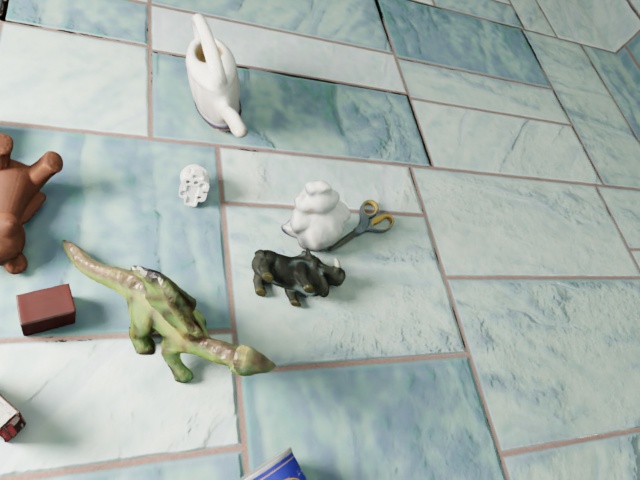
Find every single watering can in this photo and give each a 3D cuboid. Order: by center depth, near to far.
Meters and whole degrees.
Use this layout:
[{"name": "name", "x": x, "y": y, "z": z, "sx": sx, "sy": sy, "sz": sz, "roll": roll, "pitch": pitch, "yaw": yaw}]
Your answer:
[{"name": "watering can", "x": -0.213, "y": -0.308, "z": 1.085, "sx": 0.104, "sy": 0.220, "sz": 0.353, "roll": -16, "pitch": 68, "yaw": -11}]

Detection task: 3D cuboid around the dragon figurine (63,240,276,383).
[{"name": "dragon figurine", "x": -0.249, "y": 0.093, "z": 0.798, "sx": 0.410, "sy": 0.238, "sz": 0.124, "roll": 37, "pitch": 57, "yaw": -2}]

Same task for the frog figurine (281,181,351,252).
[{"name": "frog figurine", "x": 0.003, "y": -0.053, "z": 1.053, "sx": 0.138, "sy": 0.156, "sz": 0.125, "roll": -5, "pitch": 63, "yaw": -27}]
